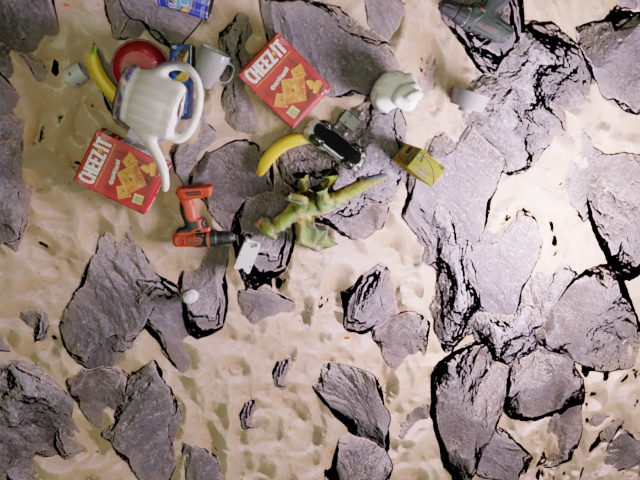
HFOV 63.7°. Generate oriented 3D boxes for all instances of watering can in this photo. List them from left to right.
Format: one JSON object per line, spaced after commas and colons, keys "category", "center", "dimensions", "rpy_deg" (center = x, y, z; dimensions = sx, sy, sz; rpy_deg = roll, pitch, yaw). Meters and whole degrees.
{"category": "watering can", "center": [-0.442, -0.315, 1.361], "dimensions": [0.224, 0.105, 0.344], "rpy_deg": [21, 103, -6]}

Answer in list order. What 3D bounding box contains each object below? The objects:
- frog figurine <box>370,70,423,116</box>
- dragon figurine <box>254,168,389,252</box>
{"category": "frog figurine", "center": [0.212, -0.411, 1.439], "dimensions": [0.137, 0.161, 0.121], "rpy_deg": [-30, 105, 3]}
{"category": "dragon figurine", "center": [0.005, -0.078, 1.547], "dimensions": [0.410, 0.125, 0.237], "rpy_deg": [-4, 122, -3]}
